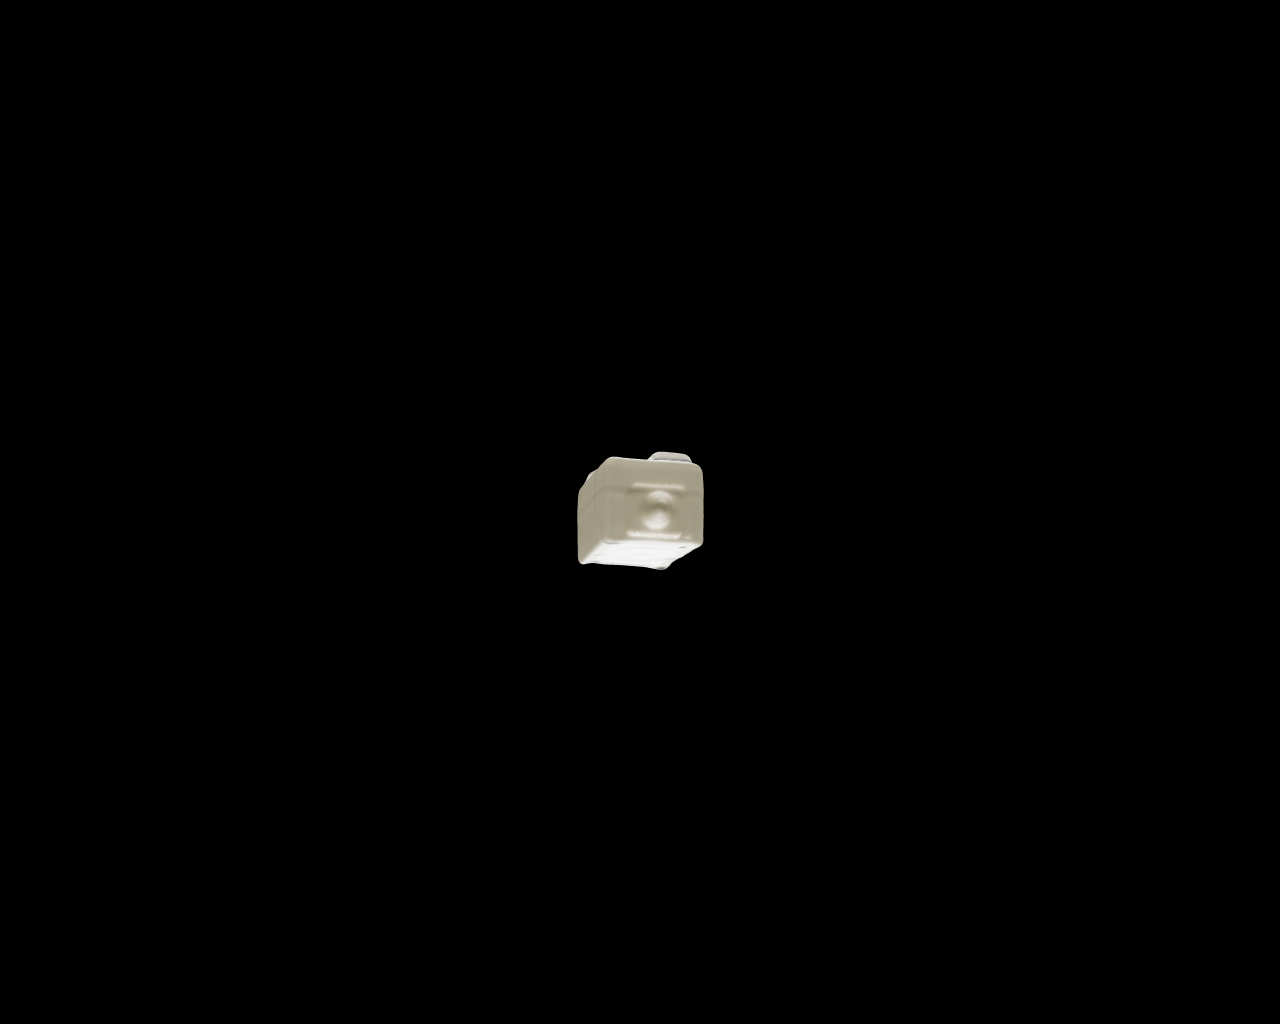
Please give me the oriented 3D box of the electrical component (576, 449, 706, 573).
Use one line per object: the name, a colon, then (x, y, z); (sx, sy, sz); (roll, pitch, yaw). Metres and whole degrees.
electrical component: (0.001, -0.003, 0.650); (0.062, 0.061, 0.096); (4, -14, -15)
